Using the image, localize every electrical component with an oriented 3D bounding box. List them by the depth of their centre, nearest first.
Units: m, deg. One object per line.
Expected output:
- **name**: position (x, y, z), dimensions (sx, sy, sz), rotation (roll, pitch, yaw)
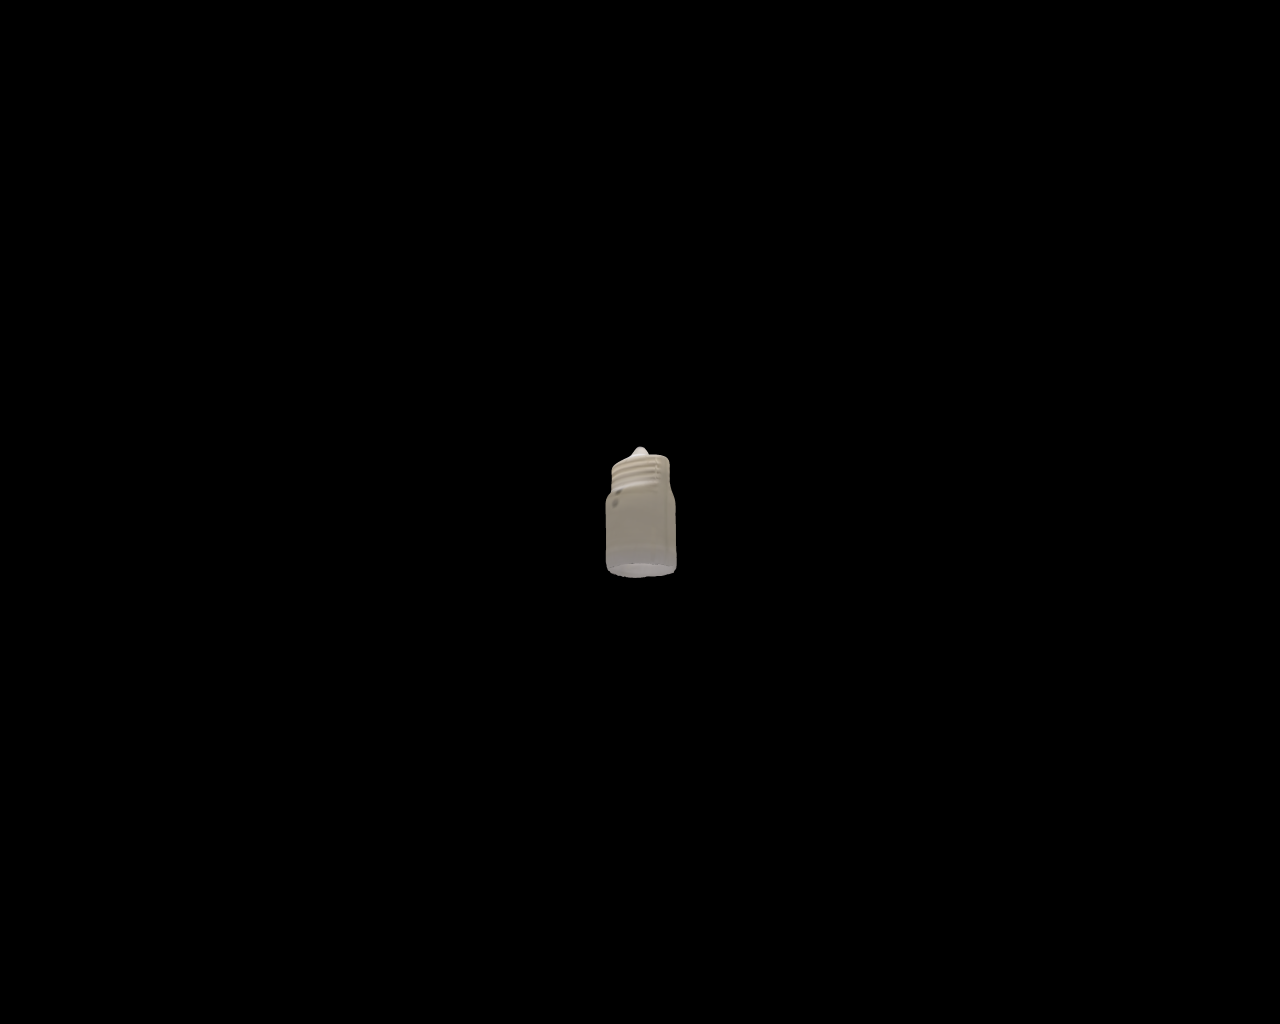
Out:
- **electrical component**: position (0.001, -0.003, 0.650), dimensions (0.043, 0.081, 0.043), rotation (0, -15, 0)
